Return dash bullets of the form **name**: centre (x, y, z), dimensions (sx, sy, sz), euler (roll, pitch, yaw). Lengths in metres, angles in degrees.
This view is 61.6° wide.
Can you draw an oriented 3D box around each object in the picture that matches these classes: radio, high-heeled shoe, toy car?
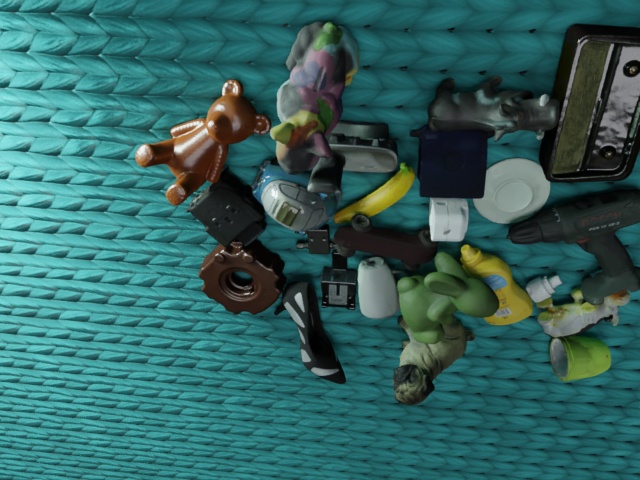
- **radio**: centre (0.423, -0.201, 0.814), dimensions (0.131, 0.073, 0.229), euler (3, 125, 6)
- **high-heeled shoe**: centre (0.004, 0.193, 1.127), dimensions (0.248, 0.086, 0.145), euler (46, 132, -7)
- **toy car**: centre (0.123, 0.002, 0.998), dimensions (0.202, 0.053, 0.089), euler (12, 139, -14)
- **toy car**: centre (-0.044, -0.070, 0.953), dimensions (0.161, 0.103, 0.109), euler (25, 123, -13)

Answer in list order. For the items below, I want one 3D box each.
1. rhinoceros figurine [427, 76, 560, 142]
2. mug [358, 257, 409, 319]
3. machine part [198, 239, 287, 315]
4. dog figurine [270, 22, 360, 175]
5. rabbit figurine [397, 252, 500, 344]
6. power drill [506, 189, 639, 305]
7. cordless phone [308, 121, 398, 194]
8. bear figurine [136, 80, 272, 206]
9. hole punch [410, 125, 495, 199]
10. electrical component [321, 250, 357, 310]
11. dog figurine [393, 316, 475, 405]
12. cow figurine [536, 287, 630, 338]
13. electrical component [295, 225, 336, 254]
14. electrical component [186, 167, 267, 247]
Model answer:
- **rhinoceros figurine**: centre (0.261, -0.198, 0.817), dimensions (0.190, 0.112, 0.073), euler (5, 123, 14)
- **mug**: centre (0.124, 0.087, 1.056), dimensions (0.110, 0.081, 0.107), euler (-16, 116, -1)
- **machine part**: centre (-0.158, 0.077, 1.098), dimensions (0.179, 0.056, 0.179), euler (4, 126, 5)
- **dog figurine**: centre (-0.010, -0.202, 0.786), dimensions (0.108, 0.219, 0.191), euler (19, 126, -10)
- **rabbit figurine**: centre (0.242, 0.099, 1.002), dimensions (0.170, 0.121, 0.159), euler (-9, 122, 34)
- **power drill**: centre (0.477, 0.015, 0.963), dimensions (0.232, 0.086, 0.207), euler (-25, 111, 19)
- **cordless phone**: centre (0.052, -0.119, 0.855), dimensions (0.147, 0.184, 0.088), euler (5, 121, 4)
- **bear figurine**: centre (-0.187, -0.164, 0.892), dimensions (0.196, 0.132, 0.120), euler (-32, 98, 33)
- **hole punch**: centre (0.218, -0.128, 0.887), dimensions (0.142, 0.092, 0.115), euler (3, 121, 10)
- **electrical component**: centre (0.040, 0.082, 1.080), dimensions (0.075, 0.048, 0.119), euler (6, 127, 2)
- **dog figurine**: centre (0.233, 0.247, 1.082), dimensions (0.172, 0.191, 0.121), euler (-17, 121, 16)
- **cow figurine**: centre (0.516, 0.144, 1.046), dimensions (0.167, 0.068, 0.098), euler (-18, 126, 23)
- **electrical component**: centre (-0.002, -0.003, 1.041), dimensions (0.094, 0.021, 0.063), euler (2, 124, 8)
- **electrical component**: centre (-0.166, -0.053, 1.008), dimensions (0.134, 0.058, 0.115), euler (41, 122, -19)
